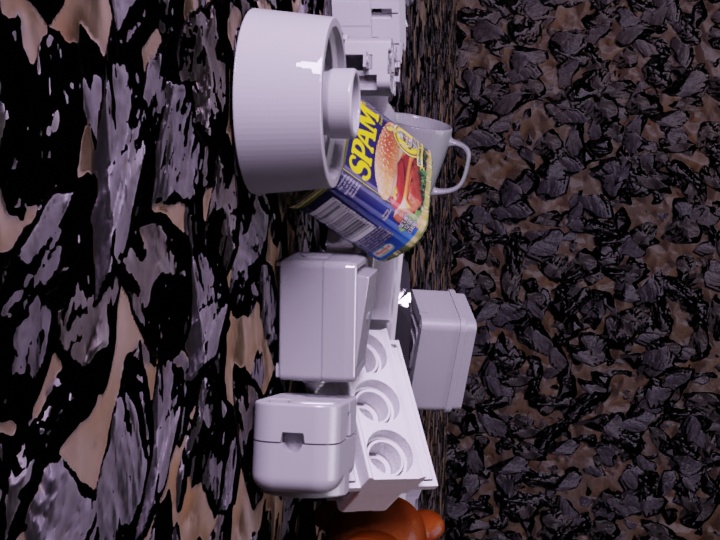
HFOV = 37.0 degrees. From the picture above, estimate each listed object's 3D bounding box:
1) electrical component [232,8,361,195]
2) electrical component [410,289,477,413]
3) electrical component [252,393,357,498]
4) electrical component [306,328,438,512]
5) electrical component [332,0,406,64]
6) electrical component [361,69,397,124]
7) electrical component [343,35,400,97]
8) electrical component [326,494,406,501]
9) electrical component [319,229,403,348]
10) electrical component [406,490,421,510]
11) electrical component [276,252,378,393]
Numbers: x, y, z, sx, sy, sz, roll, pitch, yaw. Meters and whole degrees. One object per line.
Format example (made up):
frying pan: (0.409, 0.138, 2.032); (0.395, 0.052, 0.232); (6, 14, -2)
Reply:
electrical component: (-0.032, -0.097, 0.627); (0.108, 0.060, 0.108); (2, 90, -83)
electrical component: (0.079, 0.083, 1.118); (0.078, 0.057, 0.113); (-104, -160, -62)
electrical component: (-0.034, 0.111, 0.686); (0.095, 0.054, 0.059); (22, 70, -82)
electrical component: (0.001, 0.110, 0.786); (0.063, 0.079, 0.121); (-56, -141, 45)
electrical component: (0.008, -0.223, 0.907); (0.050, 0.056, 0.089); (-75, 165, -58)
electrical component: (0.001, -0.111, 0.894); (0.073, 0.052, 0.138); (-73, 163, -61)
electrical component: (-0.003, -0.153, 0.817); (0.081, 0.064, 0.042); (-2, 95, -82)
electrical component: (0.004, 0.183, 0.951); (0.150, 0.062, 0.089); (81, 14, -54)
electrical component: (0.000, 0.000, 0.874); (0.078, 0.063, 0.121); (81, 14, -54)
electrical component: (0.034, 0.265, 1.181); (0.042, 0.064, 0.081); (-3, 95, -83)
electrical component: (-0.021, 0.038, 0.736); (0.062, 0.061, 0.096); (-40, 131, -80)
